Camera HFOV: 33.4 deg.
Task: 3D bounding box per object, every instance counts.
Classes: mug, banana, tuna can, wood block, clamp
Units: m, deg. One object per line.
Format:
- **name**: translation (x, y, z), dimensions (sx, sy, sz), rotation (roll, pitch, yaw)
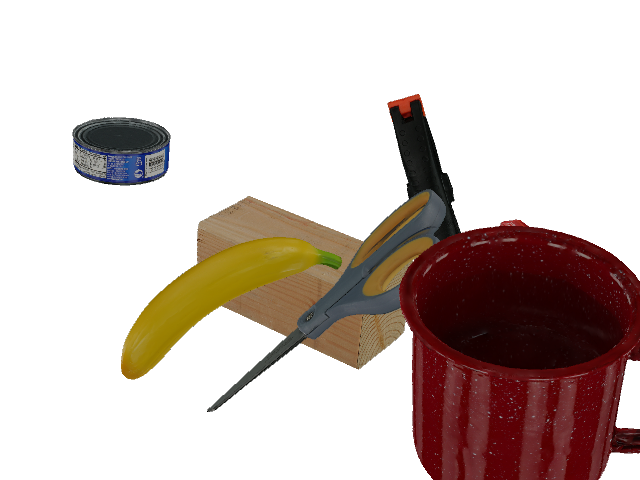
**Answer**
- **mug**: translation (0.089, 0.055, 0.422), dimensions (0.117, 0.081, 0.093), rotation (7, 36, 14)
- **banana**: translation (-0.082, 0.046, 0.817), dimensions (0.198, 0.069, 0.037), rotation (-27, 34, 9)
- **tuna can**: translation (-0.177, -0.080, 0.952), dimensions (0.086, 0.034, 0.086), rotation (5, 25, -3)
- **wood block**: translation (-0.020, 0.039, 1.092), dimensions (0.206, 0.091, 0.090), rotation (23, 34, 29)
- **clamp**: translation (0.092, -0.031, 0.873), dimensions (0.039, 0.171, 0.120), rotation (-20, 20, 6)

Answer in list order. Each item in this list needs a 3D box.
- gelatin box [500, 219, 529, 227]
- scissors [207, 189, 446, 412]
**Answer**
- **gelatin box**: translation (0.223, 0.032, 1.174), dimensions (0.030, 0.089, 0.073), rotation (-10, 30, -20)
- **scissors**: translation (0.006, 0.050, 0.640), dimensions (0.016, 0.202, 0.096), rotation (41, 4, -20)
